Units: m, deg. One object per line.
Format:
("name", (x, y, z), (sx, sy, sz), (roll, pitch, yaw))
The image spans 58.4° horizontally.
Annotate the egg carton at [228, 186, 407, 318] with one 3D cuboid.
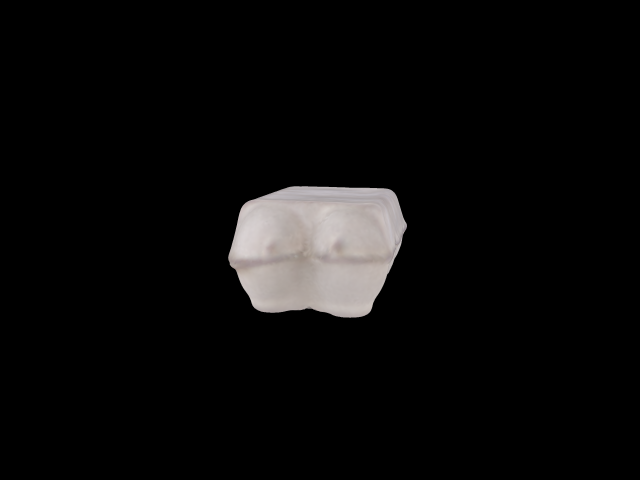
("egg carton", (0.004, 0.001, 0.400), (0.107, 0.069, 0.150), (2, 12, 12))
